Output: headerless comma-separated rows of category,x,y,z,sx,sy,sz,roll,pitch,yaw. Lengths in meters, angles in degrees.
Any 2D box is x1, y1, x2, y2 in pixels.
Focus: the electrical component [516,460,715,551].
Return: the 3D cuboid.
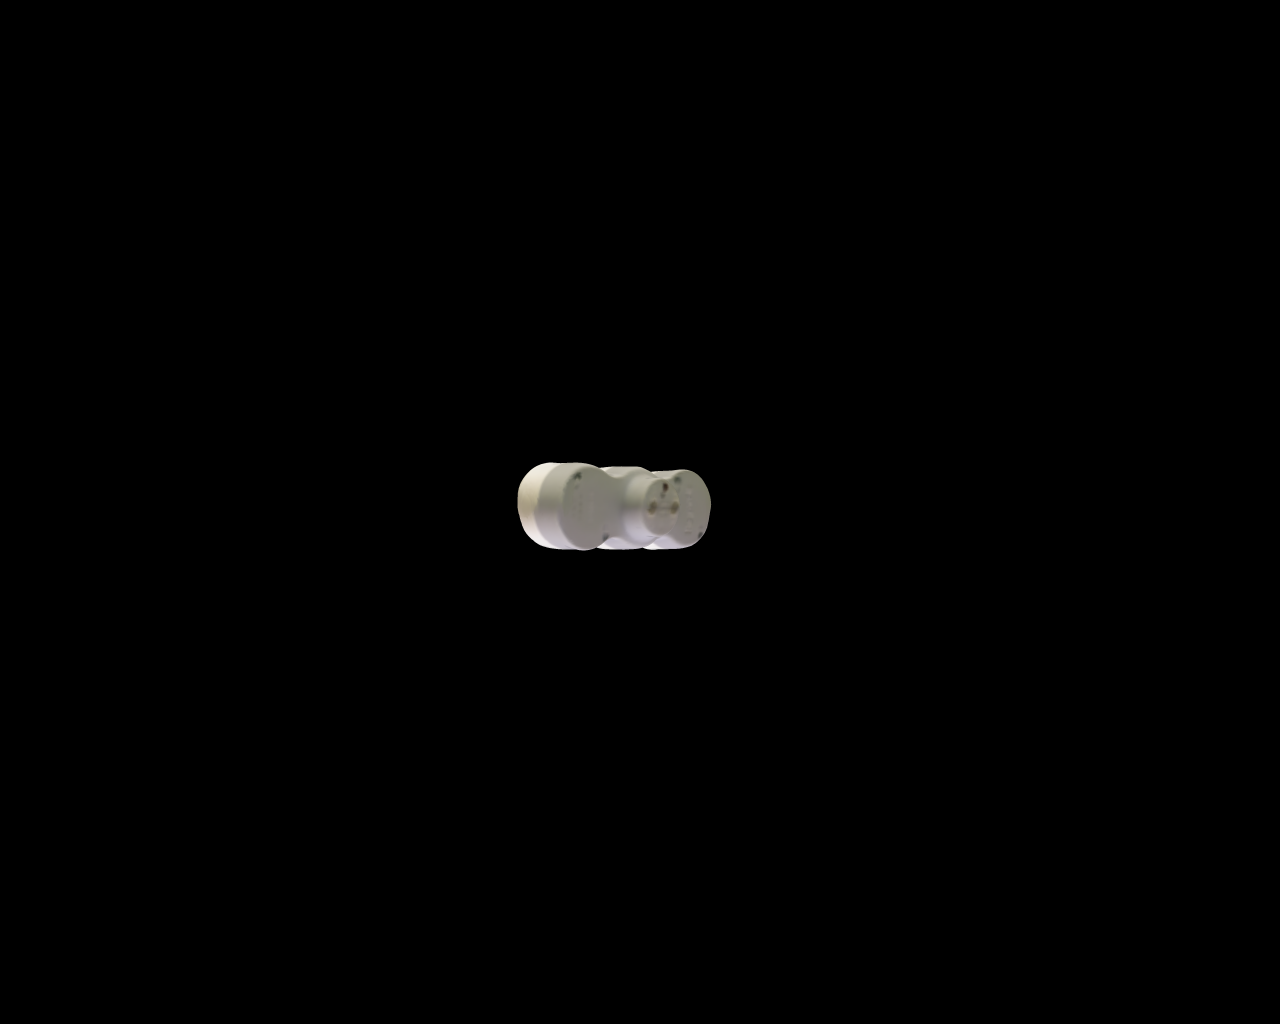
electrical component,0.001,-0.003,0.650,0.073,0.052,0.138,-2,-3,43
